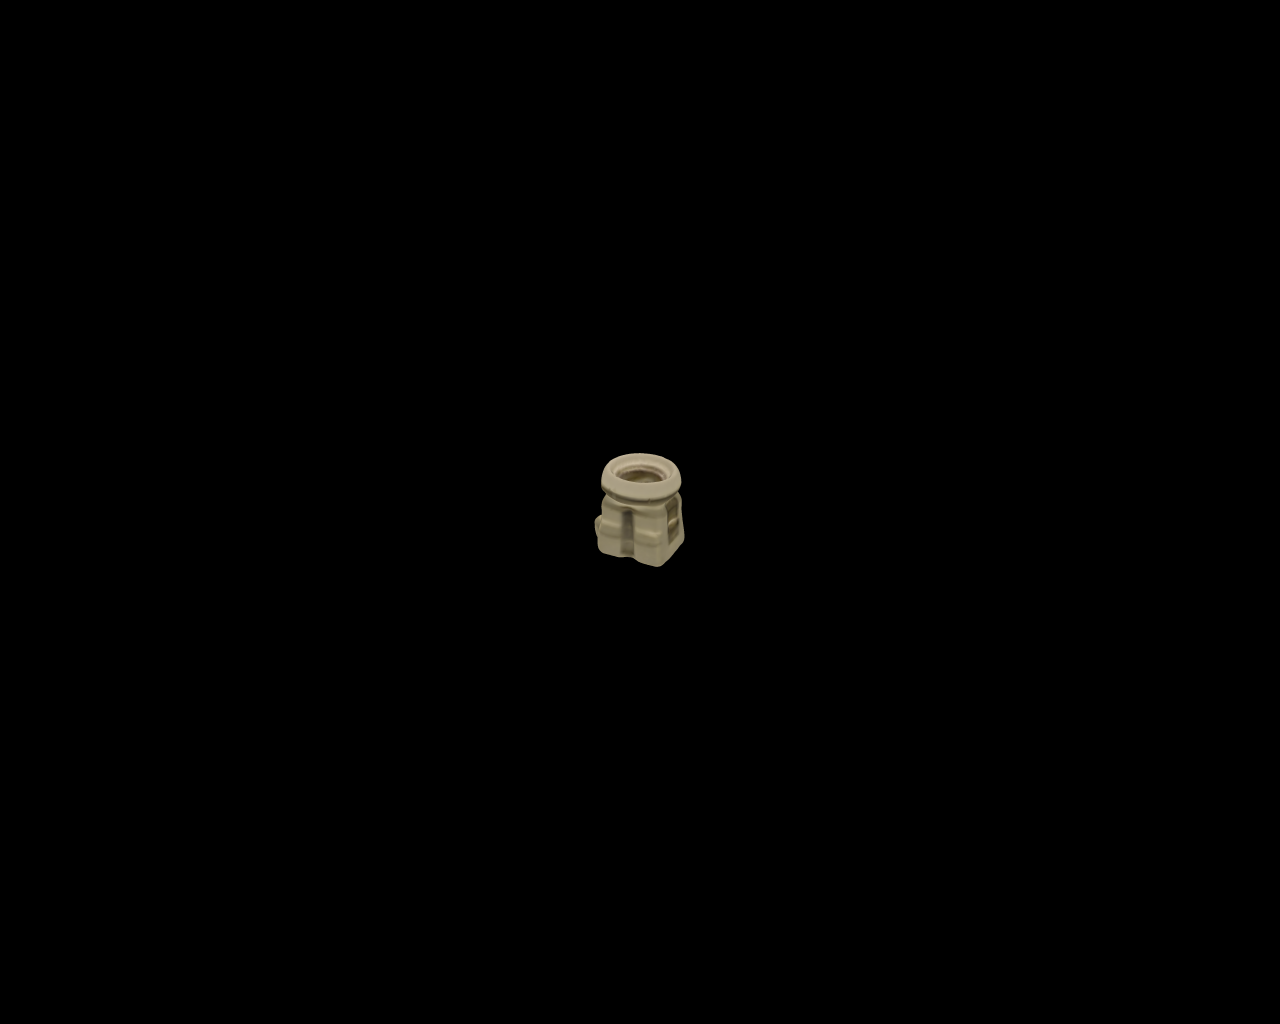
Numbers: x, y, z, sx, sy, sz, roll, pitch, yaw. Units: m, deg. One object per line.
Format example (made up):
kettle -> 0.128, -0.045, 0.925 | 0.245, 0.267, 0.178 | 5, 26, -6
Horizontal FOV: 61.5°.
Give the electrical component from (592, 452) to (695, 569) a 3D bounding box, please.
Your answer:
electrical component -> 0.001, -0.003, 0.650 | 0.066, 0.055, 0.048 | 13, 32, 22
